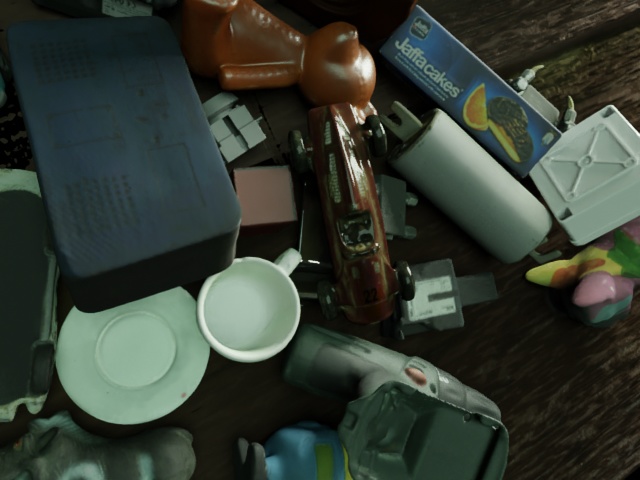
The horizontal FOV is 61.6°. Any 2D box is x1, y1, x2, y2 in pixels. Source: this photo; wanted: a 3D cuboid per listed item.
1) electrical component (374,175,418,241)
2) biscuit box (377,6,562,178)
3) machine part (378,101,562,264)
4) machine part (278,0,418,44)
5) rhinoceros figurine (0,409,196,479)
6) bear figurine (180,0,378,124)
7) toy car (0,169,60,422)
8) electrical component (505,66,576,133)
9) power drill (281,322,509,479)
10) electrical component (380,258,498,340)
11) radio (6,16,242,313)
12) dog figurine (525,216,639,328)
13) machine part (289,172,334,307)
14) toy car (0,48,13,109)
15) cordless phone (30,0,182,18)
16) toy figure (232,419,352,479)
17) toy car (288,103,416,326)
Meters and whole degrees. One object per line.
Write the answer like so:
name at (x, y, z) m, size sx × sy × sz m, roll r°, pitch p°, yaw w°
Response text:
electrical component at (0.067, -0.031, 0.541) m, size 0.094 × 0.021 × 0.063 m, roll 10°, pitch 80°, yaw -45°
biscuit box at (0.152, -0.152, 0.563) m, size 0.202 × 0.059 × 0.063 m, roll 39°, pitch 100°, yaw -5°
machine part at (0.156, -0.054, 0.562) m, size 0.243 × 0.079 × 0.079 m, roll 39°, pitch 75°, yaw -12°
machine part at (0.015, -0.254, 0.489) m, size 0.179 × 0.179 × 0.056 m, roll 29°, pitch 80°, yaw -13°
rhinoceros figurine at (-0.195, 0.192, 0.426) m, size 0.190 × 0.073 × 0.112 m, roll 2°, pitch 86°, yaw -18°
bear figurine at (-0.024, -0.181, 0.490) m, size 0.196 × 0.132 × 0.120 m, roll 12°, pitch 60°, yaw -11°
toy car at (-0.249, 0.043, 0.433) m, size 0.073 × 0.056 × 0.201 m, roll 6°, pitch 84°, yaw -24°
electrical component at (0.242, -0.146, 0.614) m, size 0.102 × 0.045 × 0.078 m, roll 44°, pitch 73°, yaw -9°
power drill at (0.081, 0.140, 0.451) m, size 0.232 × 0.207 × 0.086 m, roll 22°, pitch 95°, yaw -3°
electrical component at (0.118, 0.055, 0.553) m, size 0.119 × 0.048 × 0.074 m, roll -12°, pitch 89°, yaw -19°
radio at (-0.155, -0.071, 0.426) m, size 0.131 × 0.073 × 0.229 m, roll -15°, pitch 69°, yaw -22°
dog figurine at (0.337, -0.006, 0.592) m, size 0.219 × 0.109 × 0.191 m, roll -23°, pitch 117°, yaw -14°
machine part at (-0.001, -0.002, 0.527) m, size 0.084 × 0.039 × 0.138 m, roll 7°, pitch 84°, yaw -12°
toy car at (-0.314, -0.173, 0.409) m, size 0.109 × 0.103 × 0.161 m, roll -17°, pitch 92°, yaw -20°
cordless phone at (-0.180, -0.288, 0.479) m, size 0.146 × 0.089 × 0.184 m, roll 14°, pitch 69°, yaw -16°
toy figure at (0.012, 0.211, 0.488) m, size 0.180 × 0.082 × 0.089 m, roll 7°, pitch 102°, yaw -25°
toy car at (0.028, -0.021, 0.482) m, size 0.089 × 0.053 × 0.202 m, roll -11°, pitch 97°, yaw -3°
